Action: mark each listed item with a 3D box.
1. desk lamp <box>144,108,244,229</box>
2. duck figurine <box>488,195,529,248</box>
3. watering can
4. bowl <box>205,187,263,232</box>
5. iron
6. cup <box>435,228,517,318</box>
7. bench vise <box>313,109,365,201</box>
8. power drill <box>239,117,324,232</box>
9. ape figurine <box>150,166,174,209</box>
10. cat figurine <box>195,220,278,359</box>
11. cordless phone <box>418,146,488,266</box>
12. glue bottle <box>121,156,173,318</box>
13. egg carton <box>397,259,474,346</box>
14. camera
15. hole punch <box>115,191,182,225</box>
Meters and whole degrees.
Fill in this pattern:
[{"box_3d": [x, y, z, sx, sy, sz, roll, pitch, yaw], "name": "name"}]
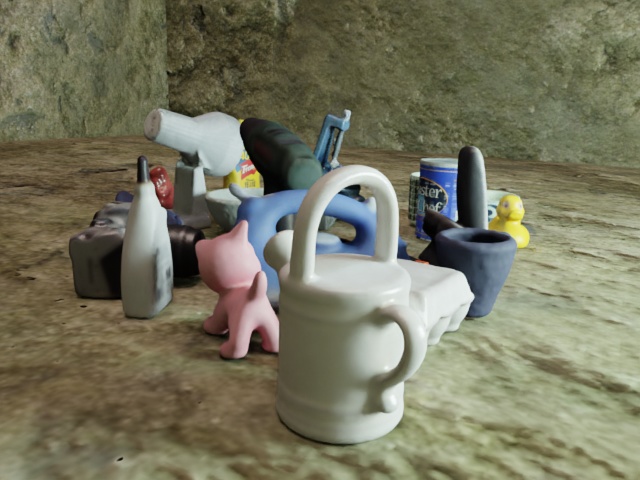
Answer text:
[{"box_3d": [-0.242, -0.131, 1.046, 0.117, 0.213, 0.204, 13, 18, 37], "name": "desk lamp"}, {"box_3d": [0.334, -0.038, 1.019, 0.077, 0.086, 0.104, 2, 14, 1], "name": "duck figurine"}, {"box_3d": [0.012, 0.039, 0.435, 0.172, 0.194, 0.101, 11, 16, 31], "name": "watering can"}, {"box_3d": [-0.117, -0.044, 1.004, 0.167, 0.075, 0.167, 2, 14, 0], "name": "bowl"}, {"box_3d": [0.006, 0.002, 0.693, 0.258, 0.141, 0.118, 0, 14, -8], "name": "iron"}, {"box_3d": [0.186, 0.038, 0.673, 0.118, 0.095, 0.091, -11, 19, -42], "name": "cup"}, {"box_3d": [-0.004, -0.159, 1.180, 0.207, 0.220, 0.122, 6, 14, 15], "name": "bench vise"}, {"box_3d": [-0.067, -0.063, 0.808, 0.076, 0.208, 0.228, -5, 16, -27], "name": "power drill"}, {"box_3d": [-0.335, -0.107, 1.190, 0.076, 0.092, 0.077, -5, 16, -26], "name": "ape figurine"}, {"box_3d": [-0.082, 0.041, 0.574, 0.067, 0.118, 0.127, -6, 16, -28], "name": "cat figurine"}, {"box_3d": [0.201, -0.044, 0.815, 0.094, 0.185, 0.147, -1, 14, -11], "name": "cordless phone"}, {"box_3d": [-0.191, -0.006, 0.633, 0.037, 0.173, 0.078, 3, 14, 6], "name": "glue bottle"}, {"box_3d": [0.088, 0.067, 0.594, 0.107, 0.069, 0.151, 11, 17, 34], "name": "egg carton"}, {"box_3d": [-0.223, 0.007, 0.728, 0.136, 0.101, 0.143, 3, 14, 4], "name": "camera"}, {"box_3d": [-0.267, -0.031, 0.893, 0.101, 0.091, 0.108, -2, 14, -16], "name": "hole punch"}]
